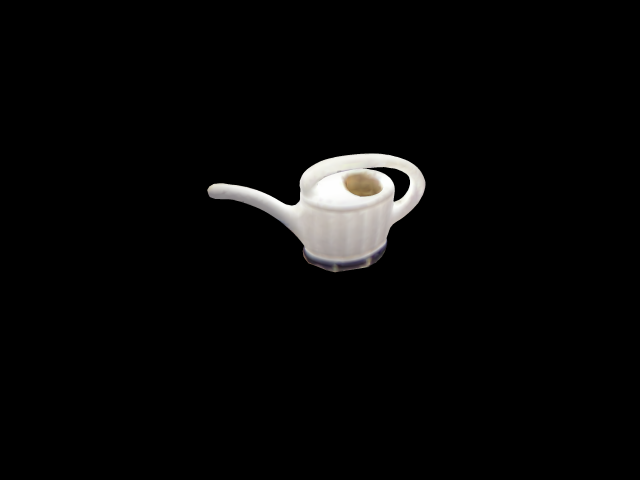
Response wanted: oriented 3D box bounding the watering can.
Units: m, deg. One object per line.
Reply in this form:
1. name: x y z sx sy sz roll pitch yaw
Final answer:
1. watering can: 0.003 -0.043 0.850 0.348 0.219 0.106 -8 45 -8
